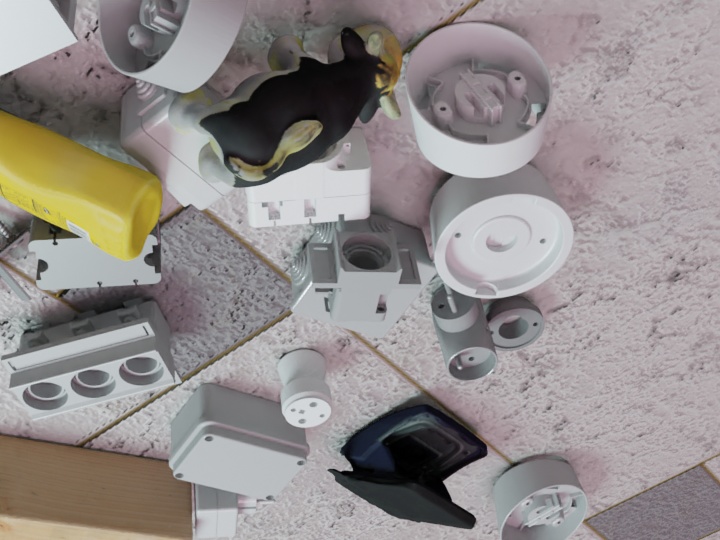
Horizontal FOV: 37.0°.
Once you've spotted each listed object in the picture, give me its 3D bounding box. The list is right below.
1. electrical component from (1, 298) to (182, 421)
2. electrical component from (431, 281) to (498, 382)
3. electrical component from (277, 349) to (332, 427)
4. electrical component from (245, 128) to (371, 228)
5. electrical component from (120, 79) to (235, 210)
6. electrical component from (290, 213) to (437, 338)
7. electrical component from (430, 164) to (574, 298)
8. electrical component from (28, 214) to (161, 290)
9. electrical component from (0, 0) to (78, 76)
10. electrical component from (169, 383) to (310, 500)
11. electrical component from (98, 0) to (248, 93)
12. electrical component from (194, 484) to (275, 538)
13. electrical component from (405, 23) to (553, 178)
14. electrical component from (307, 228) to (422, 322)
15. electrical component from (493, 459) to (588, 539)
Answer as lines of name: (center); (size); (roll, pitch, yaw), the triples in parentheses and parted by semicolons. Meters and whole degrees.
electrical component: (-0.218, 0.071, 0.881); (0.121, 0.063, 0.078); (-15, 135, 4)
electrical component: (0.082, 0.040, 0.897); (0.043, 0.077, 0.079); (-18, 134, 7)
electrical component: (-0.049, 0.105, 0.951); (0.045, 0.055, 0.045); (-5, 134, -6)
electrical component: (-0.039, -0.071, 0.785); (0.089, 0.050, 0.055); (-5, 135, -6)
electrical component: (-0.125, -0.095, 0.737); (0.061, 0.061, 0.096); (-33, 131, 20)
electrical component: (0.000, 0.000, 0.863); (0.100, 0.048, 0.099); (18, 128, -26)
electrical component: (0.106, -0.037, 0.839); (0.108, 0.060, 0.108); (-5, 134, -6)
electrical component: (-0.194, -0.024, 0.797); (0.089, 0.055, 0.050); (-3, 134, -8)
electrical component: (-0.279, -0.159, 0.647); (0.186, 0.060, 0.105); (-21, 134, 9)
electrical component: (-0.112, 0.160, 0.992); (0.113, 0.057, 0.078); (20, 127, -27)
electrical component: (-0.114, -0.160, 0.655); (0.064, 0.099, 0.099); (21, 127, -35)
electrical component: (-0.121, 0.217, 1.039); (0.077, 0.065, 0.047); (0, 134, -11)
electrical component: (0.082, -0.114, 0.737); (0.099, 0.099, 0.064); (-9, 141, -2)
electrical component: (0.001, 0.006, 0.803); (0.081, 0.042, 0.063); (1, 137, -11)
electrical component: (0.188, 0.246, 1.127); (0.099, 0.064, 0.099); (-6, 135, -6)
